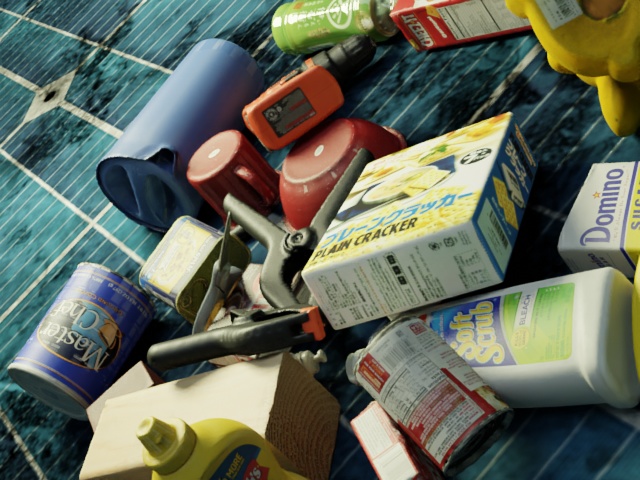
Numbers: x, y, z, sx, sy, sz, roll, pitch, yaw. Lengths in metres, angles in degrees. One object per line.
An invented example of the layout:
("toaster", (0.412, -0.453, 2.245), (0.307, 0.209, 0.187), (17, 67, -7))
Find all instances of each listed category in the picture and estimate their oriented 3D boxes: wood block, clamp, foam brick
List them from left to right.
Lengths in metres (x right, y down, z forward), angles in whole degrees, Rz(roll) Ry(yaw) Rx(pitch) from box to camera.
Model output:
("foam brick", (-0.185, 0.171, 1.064), (0.078, 0.051, 0.053), (-42, 32, -1))
("wood block", (-0.095, 0.177, 0.932), (0.206, 0.090, 0.090), (-19, 40, 31))
("clamp", (-0.057, 0.079, 0.941), (0.172, 0.039, 0.120), (-10, 14, 34))
("clamp", (-0.007, 0.001, 1.027), (0.164, 0.036, 0.210), (-24, 46, 9))

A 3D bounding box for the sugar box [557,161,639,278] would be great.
("sugar box", (0.276, -0.017, 0.817), (0.177, 0.048, 0.093), (2, 53, 45))

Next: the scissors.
("scissors", (-0.090, 0.025, 1.059), (0.096, 0.016, 0.202), (-52, -13, -49))

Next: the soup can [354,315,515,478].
("soup can", (0.082, 0.112, 0.778), (0.068, 0.068, 0.102), (-44, 65, -3))

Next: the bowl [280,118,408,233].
("bowl", (0.012, -0.079, 1.145), (0.162, 0.055, 0.162), (-27, 37, 22))

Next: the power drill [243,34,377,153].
("power drill", (-0.012, -0.171, 1.224), (0.184, 0.057, 0.187), (-35, 10, 9))

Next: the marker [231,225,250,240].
("marker", (-0.128, 0.015, 1.212), (0.121, 0.020, 0.020), (-31, 35, 15))

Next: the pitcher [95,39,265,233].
("pitcher", (-0.168, -0.132, 1.337), (0.149, 0.145, 0.242), (3, 49, 32))

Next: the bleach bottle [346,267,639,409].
("bleach bottle", (0.123, 0.092, 0.835), (0.251, 0.068, 0.102), (-16, 48, 39))

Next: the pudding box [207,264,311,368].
("pudding box", (-0.057, 0.077, 1.052), (0.090, 0.039, 0.113), (2, 54, 45))

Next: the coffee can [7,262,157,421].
("coffee can", (-0.256, 0.110, 1.159), (0.103, 0.102, 0.140), (0, 51, 45))

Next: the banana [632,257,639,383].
("banana", (0.244, 0.068, 0.733), (0.070, 0.037, 0.198), (-44, 37, 45))

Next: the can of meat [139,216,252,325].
("can of meat", (-0.137, 0.030, 1.154), (0.084, 0.057, 0.102), (25, 75, 44))

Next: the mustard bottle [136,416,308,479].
("mustard bottle", (-0.069, 0.189, 0.798), (0.096, 0.191, 0.058), (-53, 34, -15))

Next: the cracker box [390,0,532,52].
("cracker box", (0.205, -0.300, 1.186), (0.214, 0.072, 0.164), (-3, 48, 45))

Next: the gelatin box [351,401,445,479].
("gelatin box", (0.066, 0.170, 0.792), (0.030, 0.073, 0.089), (-40, 33, 5))

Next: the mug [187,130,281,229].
("mug", (-0.092, -0.068, 1.213), (0.093, 0.081, 0.117), (-48, 34, -10))
